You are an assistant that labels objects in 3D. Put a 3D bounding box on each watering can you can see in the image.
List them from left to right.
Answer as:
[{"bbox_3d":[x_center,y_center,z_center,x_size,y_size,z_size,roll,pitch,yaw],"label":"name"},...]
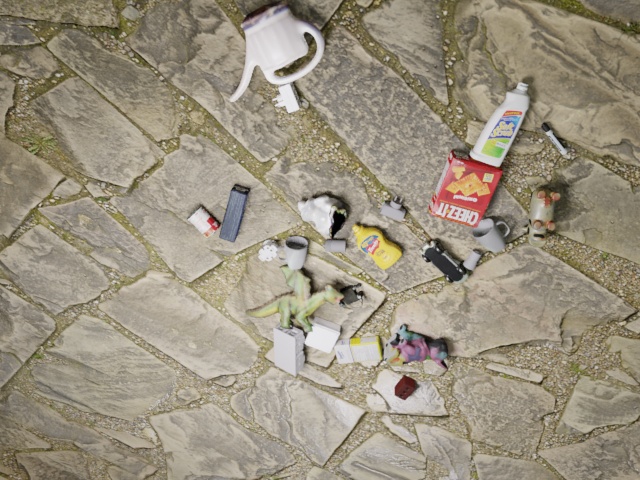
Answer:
[{"bbox_3d":[-0.161,-0.557,1.516,0.346,0.106,0.221,-20,111,16],"label":"watering can"}]

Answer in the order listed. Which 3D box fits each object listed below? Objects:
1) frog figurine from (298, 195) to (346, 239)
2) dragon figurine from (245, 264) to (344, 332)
[{"bbox_3d":[0.005,-0.088,1.750,0.160,0.124,0.134,22,136,38],"label":"frog figurine"},{"bbox_3d":[-0.107,0.205,1.907,0.411,0.123,0.241,7,97,24],"label":"dragon figurine"}]
